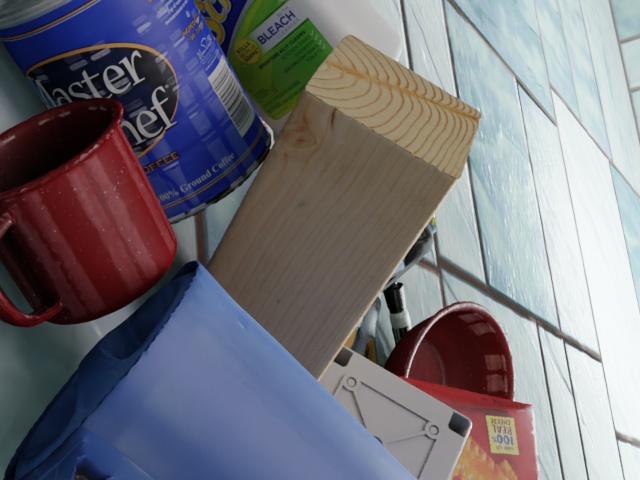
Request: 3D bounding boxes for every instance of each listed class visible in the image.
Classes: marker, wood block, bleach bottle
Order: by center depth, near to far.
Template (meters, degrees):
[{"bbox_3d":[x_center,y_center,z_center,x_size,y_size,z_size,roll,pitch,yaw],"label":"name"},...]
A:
[{"bbox_3d":[-0.004,0.000,0.614,0.091,0.206,0.090,31,33,-1],"label":"wood block"},{"bbox_3d":[-0.069,-0.169,0.624,0.250,0.103,0.068,43,37,-17],"label":"bleach bottle"},{"bbox_3d":[0.075,0.090,0.935,0.020,0.020,0.121,-49,130,-60],"label":"marker"}]

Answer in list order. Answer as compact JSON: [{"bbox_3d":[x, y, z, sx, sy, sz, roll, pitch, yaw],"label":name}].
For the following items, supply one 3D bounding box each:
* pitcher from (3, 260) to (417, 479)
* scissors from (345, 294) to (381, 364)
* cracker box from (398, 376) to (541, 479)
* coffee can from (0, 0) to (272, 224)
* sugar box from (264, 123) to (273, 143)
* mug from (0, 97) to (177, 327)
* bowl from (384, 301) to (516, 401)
[{"bbox_3d":[-0.021,0.139,0.505,0.242,0.145,0.149,43,67,-11],"label":"pitcher"},{"bbox_3d":[0.033,0.049,0.899,0.096,0.016,0.201,56,31,-35],"label":"scissors"},{"bbox_3d":[0.079,0.209,0.753,0.164,0.072,0.213,16,56,-23],"label":"cracker box"},{"bbox_3d":[-0.104,-0.091,0.594,0.140,0.103,0.102,60,29,-28],"label":"coffee can"},{"bbox_3d":[-0.068,-0.143,0.766,0.093,0.048,0.176,-17,91,-65],"label":"sugar box"},{"bbox_3d":[-0.126,-0.005,0.520,0.081,0.093,0.117,66,32,-29],"label":"mug"},{"bbox_3d":[0.099,0.130,0.907,0.161,0.055,0.162,-3,94,-45],"label":"bowl"}]
